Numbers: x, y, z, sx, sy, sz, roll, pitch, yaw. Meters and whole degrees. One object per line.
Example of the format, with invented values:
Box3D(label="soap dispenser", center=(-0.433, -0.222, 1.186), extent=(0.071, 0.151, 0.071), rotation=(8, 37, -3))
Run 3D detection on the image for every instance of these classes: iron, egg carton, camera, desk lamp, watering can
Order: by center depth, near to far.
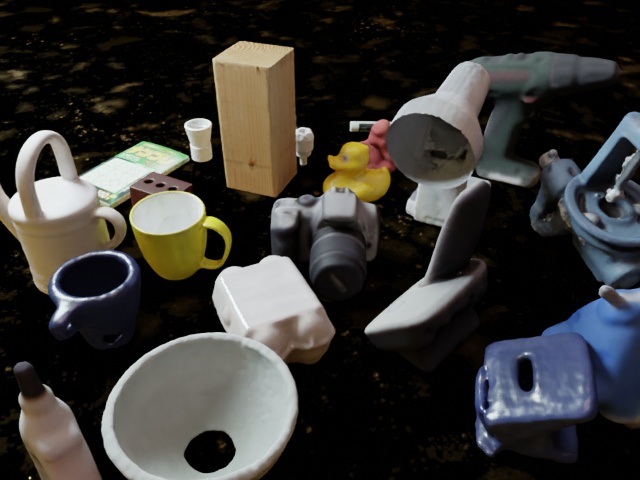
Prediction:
Box3D(label="iron", center=(0.367, 0.094, 0.565), extent=(0.258, 0.141, 0.118), rotation=(-3, 37, -5))
Box3D(label="egg carton", center=(-0.056, 0.080, 0.634), extent=(0.107, 0.069, 0.150), rotation=(-16, 40, -21))
Box3D(label="watering can", center=(-0.319, -0.035, 0.678), extent=(0.173, 0.194, 0.100), rotation=(-6, 37, -9))
Box3D(label="camera", center=(0.007, 0.003, 0.713), extent=(0.143, 0.101, 0.137), rotation=(1, 37, 1))
Box3D(label="desk lamp", center=(0.175, -0.123, 0.791), extent=(0.117, 0.214, 0.204), rotation=(18, 40, 22))

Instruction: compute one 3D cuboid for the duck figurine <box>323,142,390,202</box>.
Box3D(label="duck figurine", center=(0.057, -0.108, 0.875), extent=(0.104, 0.086, 0.077), rotation=(-3, 37, -4))

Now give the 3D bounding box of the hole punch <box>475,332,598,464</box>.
Box3D(label="hole punch", center=(0.199, 0.142, 0.539), extent=(0.101, 0.091, 0.109), rotation=(8, 37, 10))

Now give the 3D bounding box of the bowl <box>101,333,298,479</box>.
Box3D(label="bowl", center=(-0.102, 0.167, 0.513), extent=(0.167, 0.075, 0.167), rotation=(1, 37, 0))

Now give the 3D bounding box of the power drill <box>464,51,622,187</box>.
Box3D(label="power drill", center=(0.319, -0.193, 0.892), extent=(0.229, 0.208, 0.076), rotation=(17, 40, 20))

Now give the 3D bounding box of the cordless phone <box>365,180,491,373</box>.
Box3D(label="cordless phone", center=(0.121, 0.032, 0.606), extent=(0.093, 0.185, 0.148), rotation=(26, 44, 30))

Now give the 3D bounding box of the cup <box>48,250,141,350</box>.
Box3D(label="cup", center=(-0.237, 0.080, 0.609), extent=(0.091, 0.095, 0.118), rotation=(9, 38, 11))

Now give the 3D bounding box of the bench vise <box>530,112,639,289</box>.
Box3D(label="bench vise", center=(0.342, -0.072, 0.721), extent=(0.122, 0.220, 0.206), rotation=(-22, 42, -27))

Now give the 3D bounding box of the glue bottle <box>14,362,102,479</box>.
Box3D(label="glue bottle", center=(-0.204, 0.156, 0.443), extent=(0.077, 0.173, 0.037), rotation=(30, 46, 34))

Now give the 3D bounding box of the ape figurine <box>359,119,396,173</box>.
Box3D(label="ape figurine", center=(0.096, -0.151, 0.928), extent=(0.076, 0.092, 0.077), rotation=(-27, 45, -32))
